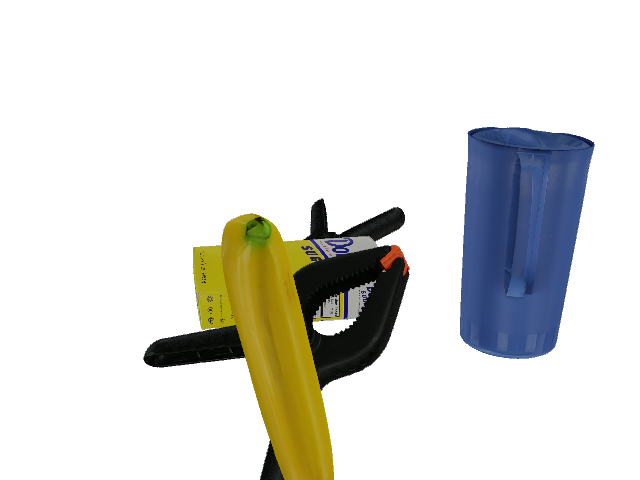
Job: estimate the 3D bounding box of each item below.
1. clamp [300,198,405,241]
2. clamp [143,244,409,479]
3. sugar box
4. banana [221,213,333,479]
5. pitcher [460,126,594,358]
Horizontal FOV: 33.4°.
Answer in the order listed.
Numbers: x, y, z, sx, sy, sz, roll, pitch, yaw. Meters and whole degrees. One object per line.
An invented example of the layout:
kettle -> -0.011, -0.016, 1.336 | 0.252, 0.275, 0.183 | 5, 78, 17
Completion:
clamp -> 0.020, 0.007, 1.197 | 0.120, 0.039, 0.171 | -3, 36, 28
clamp -> -0.023, 0.074, 0.800 | 0.165, 0.210, 0.036 | 39, -10, 28
sugar box -> -0.028, 0.037, 0.994 | 0.176, 0.048, 0.093 | -6, 29, -7
banana -> -0.025, 0.060, 0.578 | 0.037, 0.198, 0.069 | -11, 30, 3
pitcher -> 0.215, 0.003, 1.155 | 0.148, 0.243, 0.145 | -8, 19, -37
